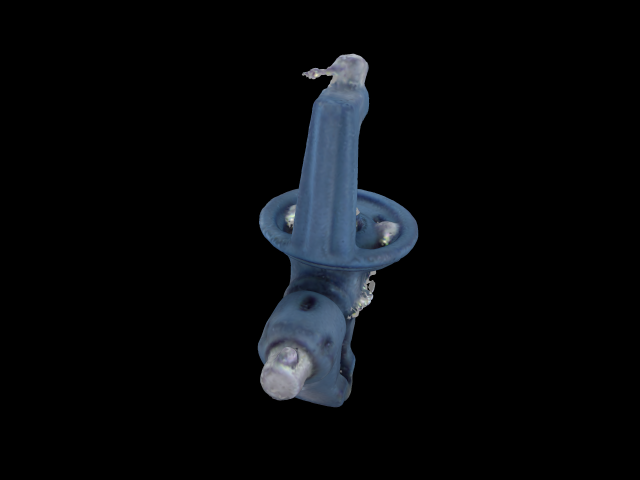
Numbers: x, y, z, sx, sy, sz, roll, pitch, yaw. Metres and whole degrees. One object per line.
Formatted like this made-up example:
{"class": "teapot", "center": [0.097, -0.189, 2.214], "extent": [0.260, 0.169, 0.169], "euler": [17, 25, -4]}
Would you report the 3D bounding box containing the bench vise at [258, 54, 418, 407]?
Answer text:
{"class": "bench vise", "center": [0.016, 0.001, 0.400], "extent": [0.121, 0.220, 0.207], "euler": [-2, 46, -1]}
